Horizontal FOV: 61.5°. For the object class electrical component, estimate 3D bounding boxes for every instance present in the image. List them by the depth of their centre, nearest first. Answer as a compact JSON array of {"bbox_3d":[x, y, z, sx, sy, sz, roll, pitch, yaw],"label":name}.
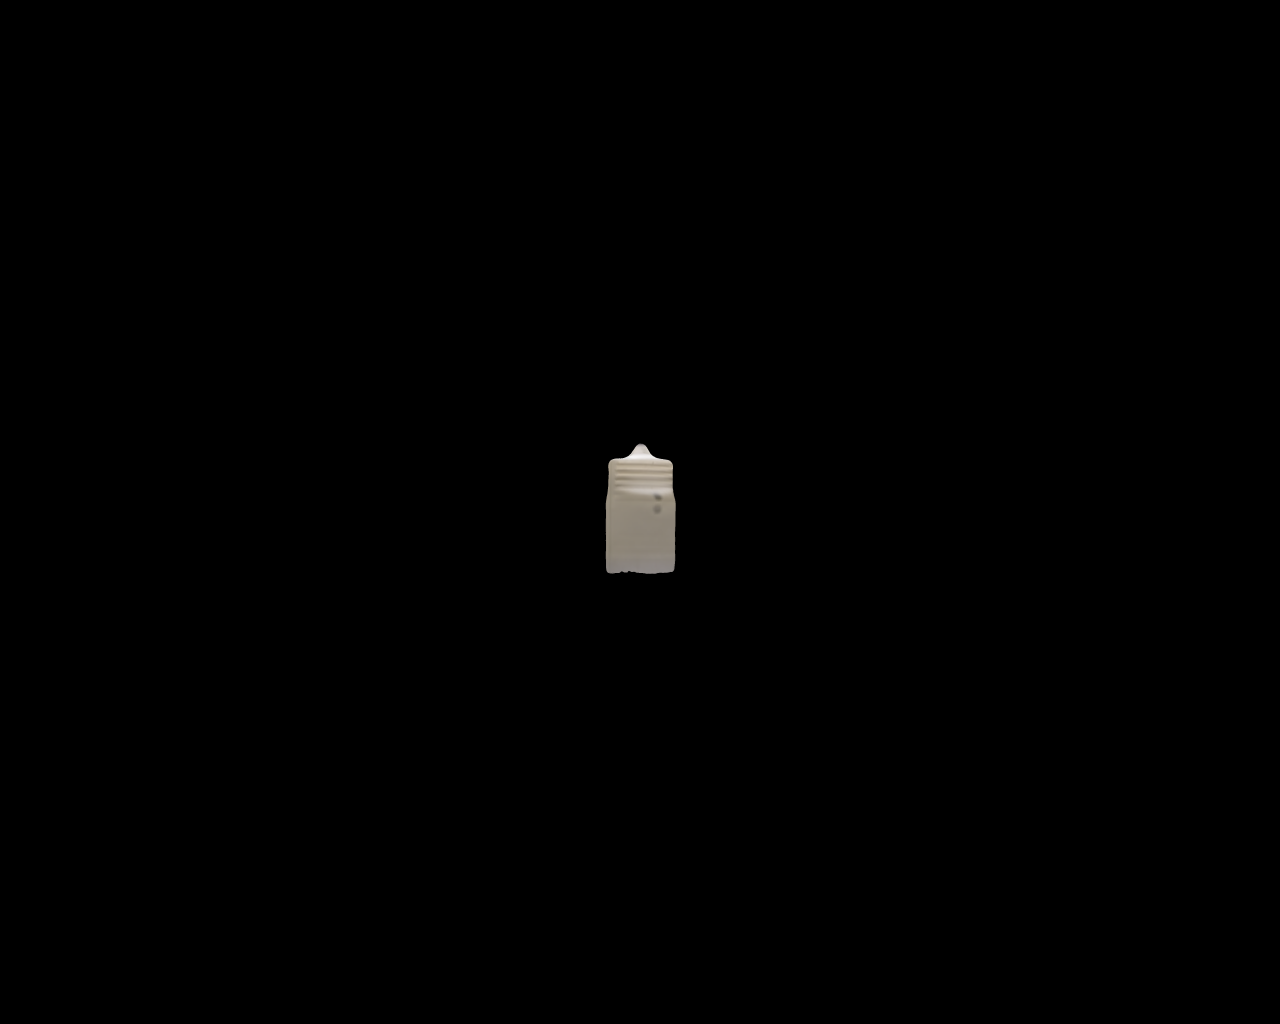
[{"bbox_3d":[0.001,-0.003,0.650,0.043,0.081,0.043,0,0,0],"label":"electrical component"}]
